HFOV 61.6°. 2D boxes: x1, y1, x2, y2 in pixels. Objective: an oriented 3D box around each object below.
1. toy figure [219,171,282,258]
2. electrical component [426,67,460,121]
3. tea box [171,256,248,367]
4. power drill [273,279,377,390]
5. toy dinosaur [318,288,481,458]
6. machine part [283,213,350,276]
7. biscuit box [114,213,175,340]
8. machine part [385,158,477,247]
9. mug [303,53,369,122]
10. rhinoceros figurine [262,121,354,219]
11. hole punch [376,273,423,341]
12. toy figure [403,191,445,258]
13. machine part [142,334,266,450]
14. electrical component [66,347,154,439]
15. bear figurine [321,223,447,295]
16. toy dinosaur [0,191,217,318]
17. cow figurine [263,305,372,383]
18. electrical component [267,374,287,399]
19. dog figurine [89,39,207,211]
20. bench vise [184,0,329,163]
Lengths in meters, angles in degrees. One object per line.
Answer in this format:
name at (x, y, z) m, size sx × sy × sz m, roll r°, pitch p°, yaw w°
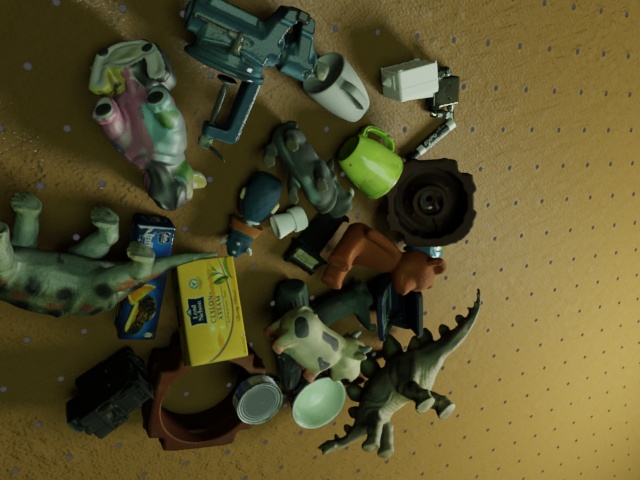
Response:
toy figure at (-0.115, -0.040, 0.915) m, size 0.154 × 0.064 × 0.058 m, roll -61°, pitch 161°, yaw 12°
electrical component at (0.230, -0.272, 1.004) m, size 0.078 × 0.045 × 0.102 m, roll -8°, pitch 115°, yaw -23°
tea box at (-0.185, 0.118, 0.892) m, size 0.098 × 0.068 × 0.169 m, roll -7°, pitch 80°, yaw -26°
power drill at (0.004, 0.171, 1.062) m, size 0.207 × 0.086 × 0.231 m, roll -13°, pitch 114°, yaw -14°
toy dinosaur at (0.180, 0.286, 1.117) m, size 0.471 × 0.199 × 0.105 m, roll -37°, pitch 133°, yaw 3°
machine part at (-0.002, -0.003, 1.003) m, size 0.084 × 0.039 × 0.139 m, roll 32°, pitch 96°, yaw -26°
biscuit box at (-0.284, 0.060, 0.867) m, size 0.063 × 0.059 × 0.202 m, roll 6°, pitch 107°, yaw -28°
machine part at (0.205, -0.071, 1.000) m, size 0.179 × 0.056 × 0.179 m, roll 3°, pitch 103°, yaw 11°
mug at (0.042, -0.243, 0.888) m, size 0.107 × 0.110 × 0.081 m, roll 33°, pitch 87°, yaw -48°
rhinoceros figurine at (-0.017, -0.111, 0.913) m, size 0.073 × 0.112 × 0.190 m, roll -31°, pitch 111°, yaw 25°
hole punch at (0.151, 0.134, 1.097) m, size 0.092 × 0.116 × 0.142 m, roll -10°, pitch 112°, yaw -5°
toy figure at (0.222, -0.023, 1.082) m, size 0.082 × 0.089 × 0.180 m, roll 13°, pitch 104°, yaw 1°
machine part at (-0.213, 0.272, 0.980) m, size 0.201 × 0.087 × 0.201 m, roll 5°, pitch 107°, yaw -30°
electrical component at (-0.349, 0.254, 0.883) m, size 0.134 × 0.115 × 0.058 m, roll -36°, pitch 121°, yaw -12°
bear figurine at (0.118, 0.055, 0.984) m, size 0.196 × 0.120 × 0.132 m, roll 31°, pitch 61°, yaw 4°
toy dinosaur at (-0.366, 0.048, 0.754) m, size 0.404 × 0.131 × 0.192 m, roll 17°, pitch 125°, yaw -26°
cow figurine at (0.006, 0.192, 0.982) m, size 0.127 × 0.086 × 0.194 m, roll -42°, pitch 117°, yaw 2°
electrical component at (-0.106, 0.302, 1.086) m, size 0.094 × 0.021 × 0.063 m, roll 8°, pitch 106°, yaw -30°
dog figurine at (-0.238, -0.150, 0.781) m, size 0.108 × 0.192 × 0.219 m, roll -14°, pitch 148°, yaw -3°
bench vise at (-0.109, -0.238, 0.796) m, size 0.223 × 0.129 × 0.240 m, roll 12°, pitch 114°, yaw -35°
